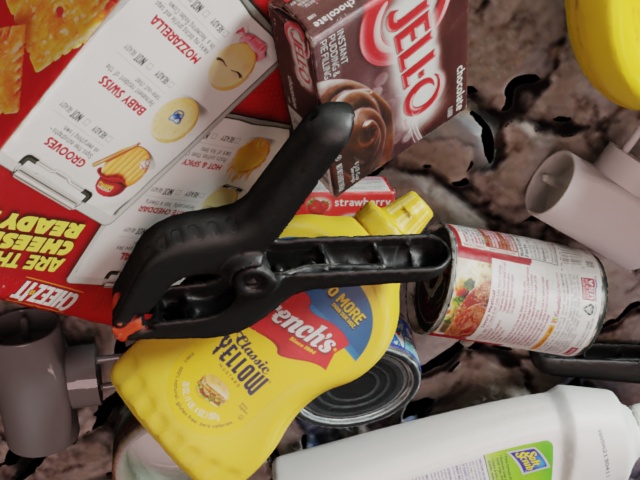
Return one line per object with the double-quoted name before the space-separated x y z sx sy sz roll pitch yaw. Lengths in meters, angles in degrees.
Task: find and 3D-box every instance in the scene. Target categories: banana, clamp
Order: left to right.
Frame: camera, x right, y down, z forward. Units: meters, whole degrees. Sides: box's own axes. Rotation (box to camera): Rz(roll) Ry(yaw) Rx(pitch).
"clamp" -0.032 -0.001 0.510 0.171 0.039 0.120 -19 130 9
"banana" 0.152 -0.145 0.520 0.069 0.037 0.198 -16 120 -15
"clamp" 0.249 0.081 0.706 0.165 0.036 0.210 -38 115 13

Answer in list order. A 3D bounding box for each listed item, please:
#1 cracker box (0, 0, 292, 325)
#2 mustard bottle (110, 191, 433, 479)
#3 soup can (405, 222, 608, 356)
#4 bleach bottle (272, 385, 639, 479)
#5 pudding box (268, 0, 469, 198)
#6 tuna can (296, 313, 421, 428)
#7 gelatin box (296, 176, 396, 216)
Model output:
"cracker box" -0.090 -0.064 0.518 0.214 0.072 0.164 -47 148 12
"mustard bottle" -0.015 0.043 0.583 0.191 0.058 0.096 -42 86 2
"soup can" 0.111 0.030 0.639 0.102 0.068 0.068 10 113 -16
"bleach bottle" 0.101 0.157 0.687 0.251 0.068 0.102 -15 116 1
"pudding box" 0.027 -0.086 0.505 0.090 0.039 0.113 -34 150 -16
"tuna can" 0.018 0.078 0.647 0.086 0.034 0.086 -6 138 -6
"gelatin box" -0.004 0.001 0.624 0.089 0.030 0.073 -1 115 -11
